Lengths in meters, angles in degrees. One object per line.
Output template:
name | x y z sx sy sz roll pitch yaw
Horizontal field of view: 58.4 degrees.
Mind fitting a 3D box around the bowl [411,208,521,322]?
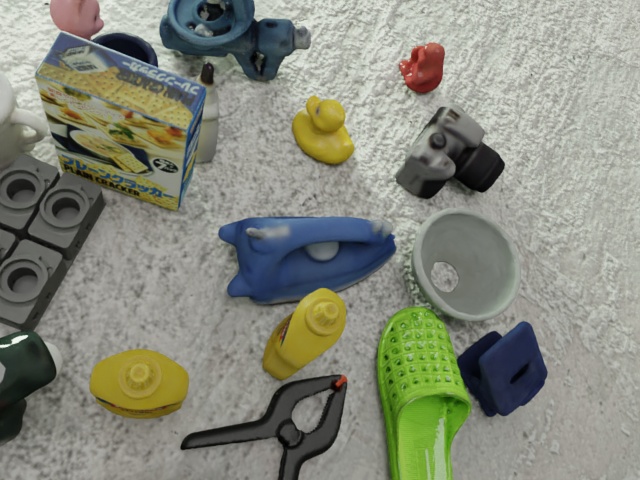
bowl | 0.197 0.042 0.823 0.168 0.074 0.167 6 68 -15

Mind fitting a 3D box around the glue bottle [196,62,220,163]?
glue bottle | -0.152 -0.171 0.740 0.037 0.173 0.078 -16 75 -22

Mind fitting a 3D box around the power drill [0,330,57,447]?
power drill | -0.357 0.168 0.526 0.230 0.208 0.075 -30 81 -25

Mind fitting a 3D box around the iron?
iron | 0.007 0.003 0.741 0.259 0.141 0.118 -7 72 -20

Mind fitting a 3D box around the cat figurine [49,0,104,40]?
cat figurine | -0.328 -0.275 0.755 0.067 0.117 0.128 16 66 -11

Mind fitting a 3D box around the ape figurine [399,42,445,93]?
ape figurine | 0.173 -0.287 0.932 0.076 0.092 0.078 32 64 -3

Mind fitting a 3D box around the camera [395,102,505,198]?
camera | 0.211 -0.127 0.878 0.137 0.100 0.143 35 64 -2

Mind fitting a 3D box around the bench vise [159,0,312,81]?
bench vise | -0.110 -0.327 0.787 0.208 0.219 0.121 -7 72 -19

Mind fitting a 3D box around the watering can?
watering can | -0.404 -0.154 0.643 0.173 0.194 0.101 -6 72 -19

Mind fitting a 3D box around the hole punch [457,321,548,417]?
hole punch | 0.259 0.177 0.782 0.109 0.091 0.101 -32 82 -25

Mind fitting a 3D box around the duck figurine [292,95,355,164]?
duck figurine | 0.013 -0.167 0.839 0.104 0.086 0.078 44 64 2

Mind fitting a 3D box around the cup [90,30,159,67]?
cup | -0.274 -0.208 0.759 0.118 0.095 0.091 -26 79 -24
